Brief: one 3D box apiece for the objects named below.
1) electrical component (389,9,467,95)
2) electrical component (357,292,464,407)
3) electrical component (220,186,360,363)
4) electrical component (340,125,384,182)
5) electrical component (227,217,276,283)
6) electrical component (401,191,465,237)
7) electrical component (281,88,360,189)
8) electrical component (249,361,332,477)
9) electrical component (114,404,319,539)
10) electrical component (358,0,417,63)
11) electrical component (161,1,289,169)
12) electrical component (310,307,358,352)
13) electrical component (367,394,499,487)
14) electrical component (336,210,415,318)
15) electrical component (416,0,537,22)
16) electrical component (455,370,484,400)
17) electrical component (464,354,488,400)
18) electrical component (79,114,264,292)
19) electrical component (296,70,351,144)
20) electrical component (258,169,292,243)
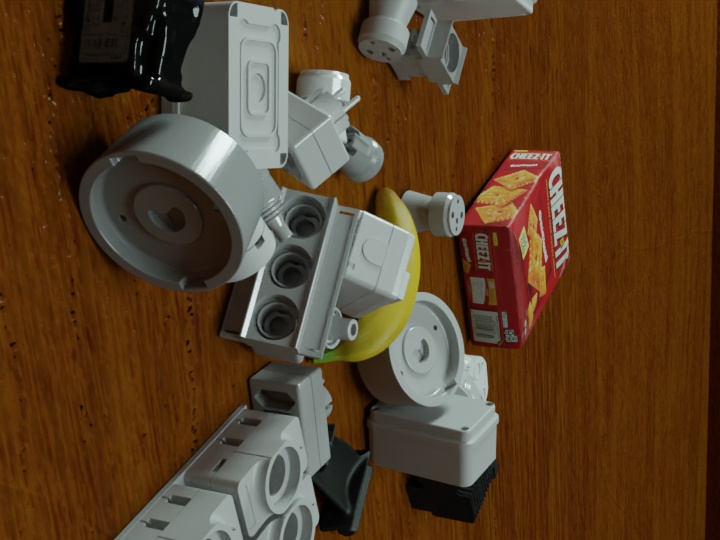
[{"bbox_3d":[0.062,-0.206,1.024,0.081,0.064,0.042,49,51,-55],"label":"electrical component"},{"bbox_3d":[0.043,0.079,1.027,0.108,0.060,0.108,13,72,-44],"label":"electrical component"},{"bbox_3d":[-0.052,0.006,0.833,0.063,0.079,0.121,83,20,-71],"label":"electrical component"},{"bbox_3d":[-0.007,-0.103,0.934,0.046,0.040,0.040,33,65,-53],"label":"electrical component"},{"bbox_3d":[-0.094,-0.027,0.760,0.055,0.055,0.047,-63,142,-37],"label":"electrical component"},{"bbox_3d":[0.072,-0.056,1.078,0.045,0.055,0.045,-18,110,-61],"label":"electrical component"},{"bbox_3d":[-0.034,-0.112,0.819,0.077,0.066,0.047,-41,137,-14],"label":"electrical component"},{"bbox_3d":[-0.047,0.114,0.881,0.076,0.047,0.083,-36,125,-56],"label":"electrical component"},{"bbox_3d":[-0.099,0.196,0.779,0.186,0.060,0.105,-46,134,-51],"label":"electrical component"},{"bbox_3d":[0.024,-0.221,0.969,0.045,0.045,0.055,41,58,-58],"label":"electrical component"},{"bbox_3d":[-0.093,-0.125,0.740,0.078,0.057,0.113,-14,106,-62],"label":"electrical component"},{"bbox_3d":[-0.033,0.046,0.882,0.043,0.062,0.043,-17,109,-61],"label":"electrical component"},{"bbox_3d":[0.071,0.158,1.046,0.078,0.113,0.057,-30,124,-56],"label":"electrical component"},{"bbox_3d":[0.000,0.000,0.909,0.061,0.096,0.061,24,67,-18],"label":"electrical component"},{"bbox_3d":[0.110,-0.282,1.053,0.078,0.113,0.057,5,87,-63],"label":"electrical component"},{"bbox_3d":[0.086,0.142,1.115,0.051,0.080,0.080,-33,124,-63],"label":"electrical component"},{"bbox_3d":[0.104,0.128,1.178,0.080,0.051,0.080,-18,110,-61],"label":"electrical component"},{"bbox_3d":[-0.111,-0.046,0.668,0.060,0.108,0.108,-65,148,-45],"label":"electrical component"},{"bbox_3d":[-0.031,-0.132,0.875,0.045,0.045,0.055,2,92,-63],"label":"electrical component"},{"bbox_3d":[-0.072,-0.048,0.798,0.061,0.035,0.035,56,37,-8],"label":"electrical component"}]
